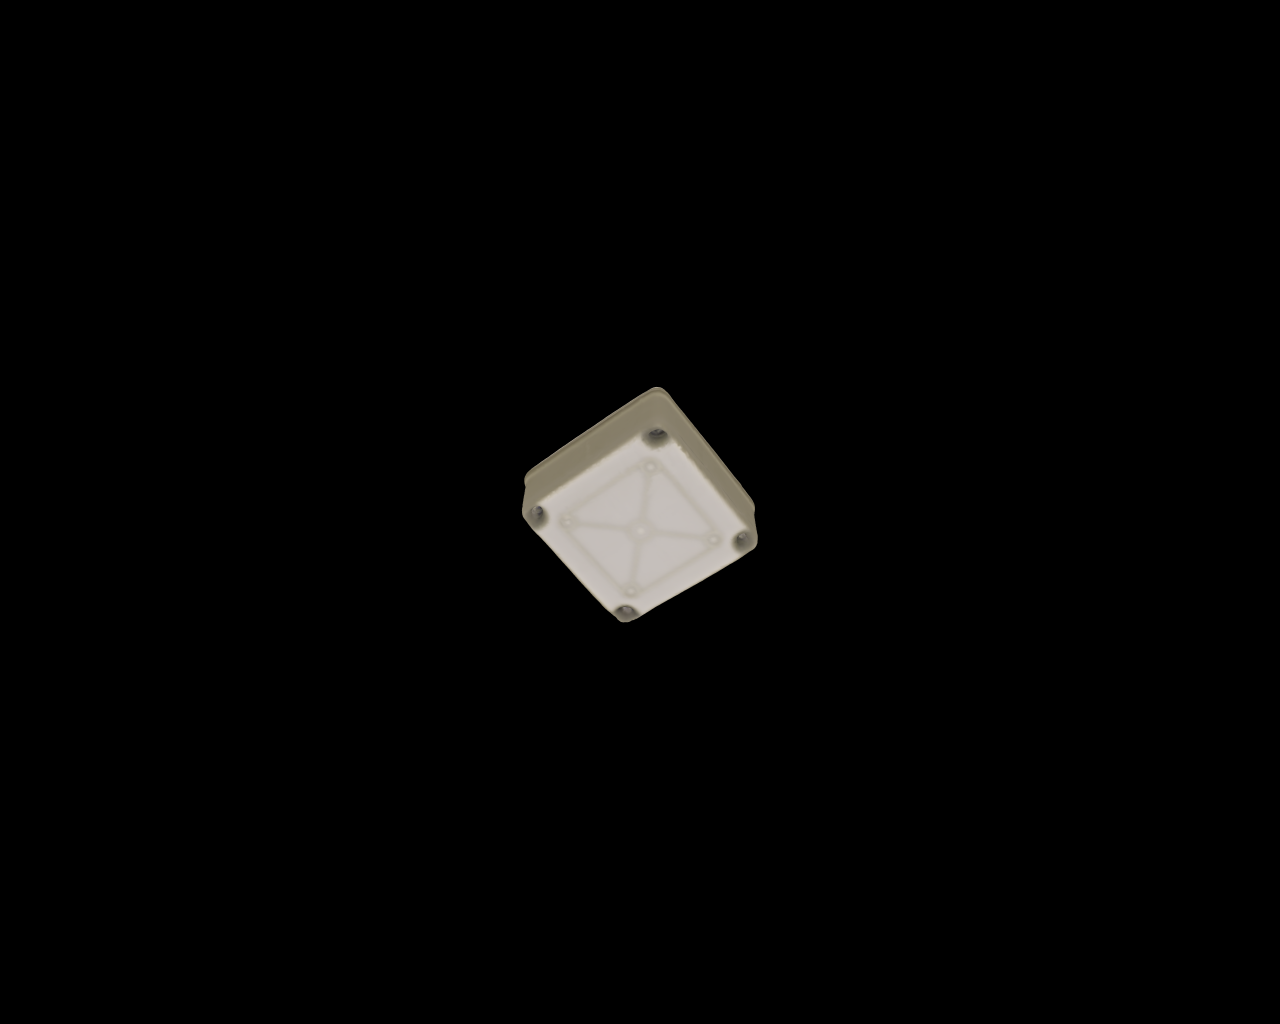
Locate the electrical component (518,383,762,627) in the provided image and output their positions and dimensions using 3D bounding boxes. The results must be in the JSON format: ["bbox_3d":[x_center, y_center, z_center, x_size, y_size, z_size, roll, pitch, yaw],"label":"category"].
[{"bbox_3d":[0.001,-0.003,0.650,0.108,0.108,0.056,-32,26,18],"label":"electrical component"}]
